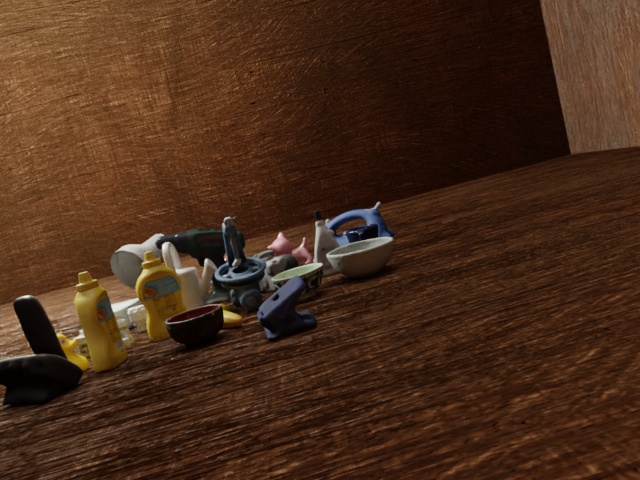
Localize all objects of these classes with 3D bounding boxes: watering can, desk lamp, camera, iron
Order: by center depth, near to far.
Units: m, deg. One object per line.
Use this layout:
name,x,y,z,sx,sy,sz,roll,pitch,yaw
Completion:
watering can,-0.342,0.096,1.418,0.173,0.194,0.100,-17,7,-21
camera,-0.118,0.074,1.532,0.137,0.101,0.142,-20,8,-41
desk lamp,-0.459,0.097,1.590,0.117,0.213,0.204,-12,7,25
iron,0.086,-0.020,1.710,0.258,0.141,0.119,-13,7,13

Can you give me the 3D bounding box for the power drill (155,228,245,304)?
power drill,-0.303,0.066,1.532,0.229,0.208,0.075,-15,7,-7

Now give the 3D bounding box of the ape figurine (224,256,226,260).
ape figurine,-0.278,0.093,1.775,0.077,0.092,0.076,-9,8,39

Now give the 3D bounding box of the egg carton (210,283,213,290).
egg carton,-0.248,0.108,1.677,0.151,0.069,0.107,-18,7,-32

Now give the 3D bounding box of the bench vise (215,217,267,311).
bench vise,-0.208,0.055,1.359,0.122,0.220,0.206,-18,7,-31

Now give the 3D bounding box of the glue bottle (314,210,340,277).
glue bottle,0.014,0.005,1.505,0.078,0.173,0.037,-15,7,-5

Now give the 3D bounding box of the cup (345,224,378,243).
cup,0.123,0.011,1.564,0.091,0.095,0.118,-14,6,5

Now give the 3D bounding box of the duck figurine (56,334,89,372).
duck figurine,-0.521,0.231,1.132,0.105,0.086,0.077,-17,7,-19

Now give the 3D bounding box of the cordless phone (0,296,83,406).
cordless phone,-0.520,0.192,1.020,0.147,0.185,0.094,-12,7,18

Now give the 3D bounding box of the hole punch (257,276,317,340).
hole punch,-0.066,0.121,1.040,0.101,0.091,0.108,-16,6,-10

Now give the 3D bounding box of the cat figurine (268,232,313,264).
cat figurine,-0.095,0.031,1.785,0.128,0.118,0.067,-15,6,-6

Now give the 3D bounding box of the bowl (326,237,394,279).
bowl,0.103,0.048,1.372,0.167,0.075,0.167,-14,6,2
